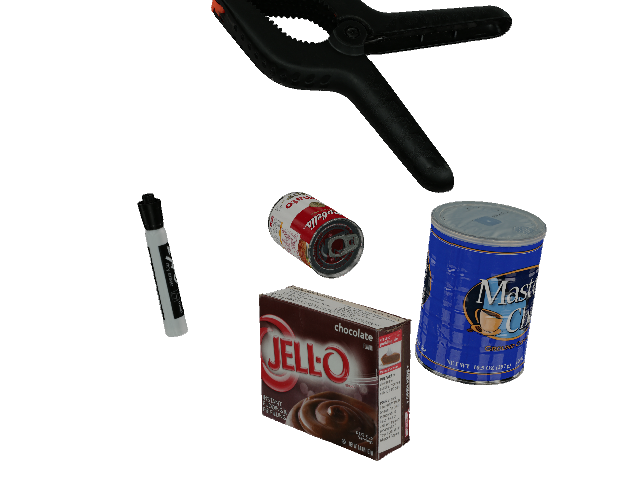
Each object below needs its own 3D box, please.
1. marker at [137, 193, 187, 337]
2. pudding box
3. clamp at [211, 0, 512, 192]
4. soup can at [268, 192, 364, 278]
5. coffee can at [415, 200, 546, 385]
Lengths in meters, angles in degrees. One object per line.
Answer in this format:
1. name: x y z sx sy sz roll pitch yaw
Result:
1. marker: -0.130 0.020 0.877 0.020 0.121 0.020 -9 16 2
2. pudding box: 0.008 0.086 0.716 0.114 0.090 0.039 12 20 41
3. clamp: 0.021 -0.124 0.734 0.210 0.164 0.036 16 -31 -2
4. soup can: -0.006 -0.008 1.173 0.068 0.068 0.102 0 19 -30
5. coffee can: 0.144 0.046 0.975 0.103 0.140 0.103 4 21 -2
